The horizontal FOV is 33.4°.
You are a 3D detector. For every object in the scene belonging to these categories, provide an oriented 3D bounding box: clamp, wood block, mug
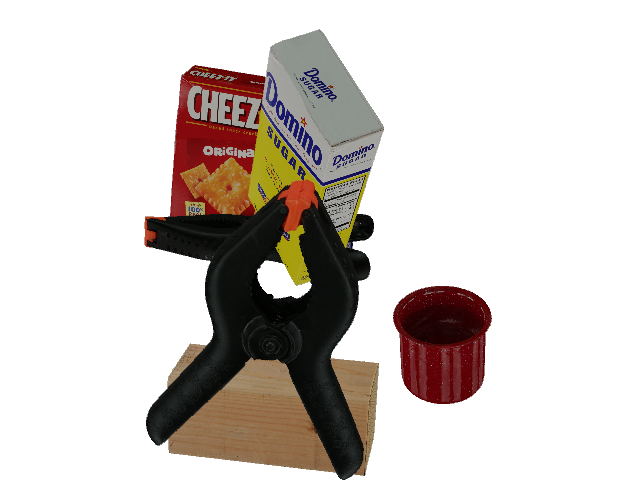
[{"bbox_3d":[-0.050,0.001,0.931,0.210,0.036,0.164,2,13,-3],"label":"clamp"},{"bbox_3d":[-0.048,0.175,1.115,0.206,0.091,0.090,5,20,8],"label":"wood block"},{"bbox_3d":[-0.034,0.051,0.561,0.120,0.171,0.039,0,23,-2],"label":"clamp"},{"bbox_3d":[0.122,0.097,1.044,0.093,0.081,0.117,7,37,17],"label":"mug"}]

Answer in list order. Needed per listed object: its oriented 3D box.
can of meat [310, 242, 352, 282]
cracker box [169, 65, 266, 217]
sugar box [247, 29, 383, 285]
[{"bbox_3d":[-0.001,-0.008,1.218,0.057,0.084,0.102,-14,39,-20],"label":"can of meat"},{"bbox_3d":[-0.107,-0.108,1.402,0.164,0.214,0.072,10,23,7],"label":"cracker box"},{"bbox_3d":[-0.009,-0.053,0.752,0.048,0.093,0.176,-21,-27,-18],"label":"sugar box"}]
